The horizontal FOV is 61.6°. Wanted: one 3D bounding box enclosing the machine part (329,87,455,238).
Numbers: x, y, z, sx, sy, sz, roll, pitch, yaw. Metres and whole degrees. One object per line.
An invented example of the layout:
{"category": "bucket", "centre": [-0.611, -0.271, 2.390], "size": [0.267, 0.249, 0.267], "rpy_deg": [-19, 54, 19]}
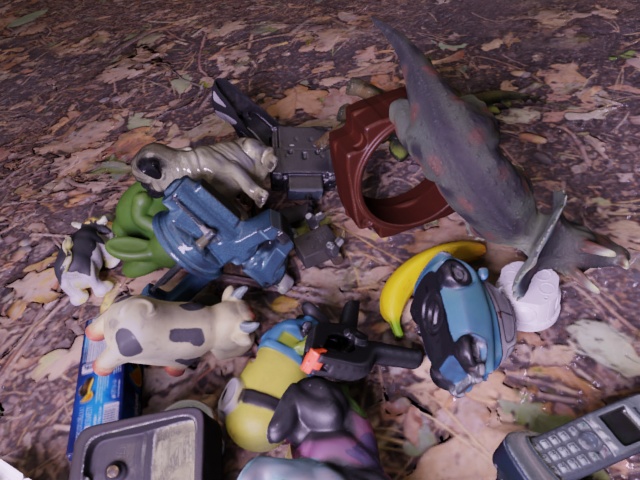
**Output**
{"category": "machine part", "centre": [0.125, -0.113, 0.786], "size": [0.201, 0.201, 0.087], "rpy_deg": [-19, 41, -8]}

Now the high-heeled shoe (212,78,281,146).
{"category": "high-heeled shoe", "centre": [-0.104, -0.221, 1.003], "size": [0.249, 0.145, 0.086], "rpy_deg": [22, 53, 34]}

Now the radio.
{"category": "radio", "centre": [-0.158, 0.277, 0.481], "size": [0.131, 0.073, 0.230], "rpy_deg": [-9, 58, 5]}

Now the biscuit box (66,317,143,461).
{"category": "biscuit box", "centre": [-0.257, 0.183, 0.661], "size": [0.059, 0.062, 0.203], "rpy_deg": [-15, 42, -3]}

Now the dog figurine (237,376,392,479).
{"category": "dog figurine", "centre": [0.048, 0.238, 0.498], "size": [0.219, 0.108, 0.191], "rpy_deg": [14, 45, 21]}

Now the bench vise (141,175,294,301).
{"category": "bench vise", "centre": [-0.158, 0.032, 0.747], "size": [0.240, 0.223, 0.129], "rpy_deg": [-41, 36, 13]}

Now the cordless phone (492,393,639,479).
{"category": "cordless phone", "centre": [0.264, 0.221, 0.479], "size": [0.184, 0.088, 0.147], "rpy_deg": [-18, 41, -13]}

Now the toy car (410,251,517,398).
{"category": "toy car", "centre": [0.176, 0.095, 0.625], "size": [0.103, 0.109, 0.162], "rpy_deg": [1, 52, -16]}

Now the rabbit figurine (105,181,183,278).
{"category": "rabbit figurine", "centre": [-0.253, -0.015, 0.836], "size": [0.159, 0.121, 0.170], "rpy_deg": [-35, 52, -16]}

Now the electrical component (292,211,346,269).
{"category": "electrical component", "centre": [-0.002, -0.001, 0.813], "size": [0.078, 0.045, 0.102], "rpy_deg": [-18, 42, -8]}

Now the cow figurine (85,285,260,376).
{"category": "cow figurine", "centre": [-0.162, 0.106, 0.650], "size": [0.127, 0.195, 0.085], "rpy_deg": [-43, 51, 30]}

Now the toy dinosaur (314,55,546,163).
{"category": "toy dinosaur", "centre": [0.199, -0.222, 0.941], "size": [0.471, 0.105, 0.199], "rpy_deg": [-25, 62, -24]}

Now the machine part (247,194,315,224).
{"category": "machine part", "centre": [-0.075, -0.035, 0.875], "size": [0.139, 0.039, 0.084], "rpy_deg": [-18, 34, -3]}

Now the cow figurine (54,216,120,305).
{"category": "cow figurine", "centre": [-0.369, 0.012, 0.850], "size": [0.068, 0.098, 0.167], "rpy_deg": [-16, 42, 6]}

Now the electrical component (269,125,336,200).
{"category": "electrical component", "centre": [-0.029, -0.130, 0.917], "size": [0.115, 0.058, 0.134], "rpy_deg": [-3, 63, -8]}

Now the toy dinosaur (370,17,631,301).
{"category": "toy dinosaur", "centre": [0.175, -0.085, 0.610], "size": [0.131, 0.404, 0.192], "rpy_deg": [-42, 10, 13]}

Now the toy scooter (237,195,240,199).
{"category": "toy scooter", "centre": [-0.191, -0.125, 0.973], "size": [0.184, 0.075, 0.135], "rpy_deg": [-1, 43, 8]}

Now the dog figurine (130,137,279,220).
{"category": "dog figurine", "centre": [-0.173, -0.121, 0.818], "size": [0.190, 0.121, 0.172], "rpy_deg": [26, 37, -19]}

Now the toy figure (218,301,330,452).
{"category": "toy figure", "centre": [-0.044, 0.156, 0.625], "size": [0.089, 0.082, 0.180], "rpy_deg": [17, 47, 31]}
